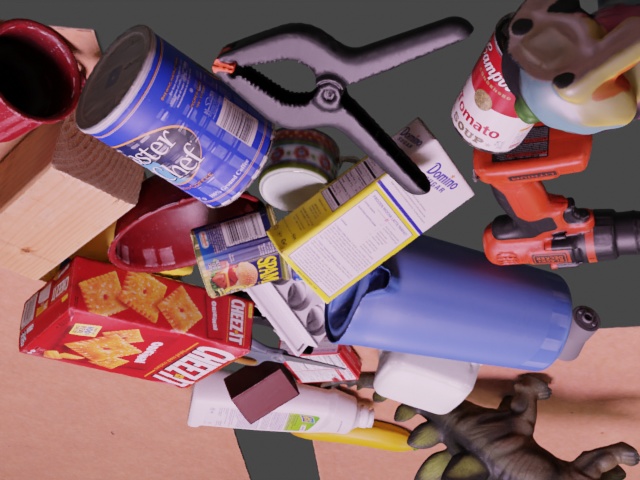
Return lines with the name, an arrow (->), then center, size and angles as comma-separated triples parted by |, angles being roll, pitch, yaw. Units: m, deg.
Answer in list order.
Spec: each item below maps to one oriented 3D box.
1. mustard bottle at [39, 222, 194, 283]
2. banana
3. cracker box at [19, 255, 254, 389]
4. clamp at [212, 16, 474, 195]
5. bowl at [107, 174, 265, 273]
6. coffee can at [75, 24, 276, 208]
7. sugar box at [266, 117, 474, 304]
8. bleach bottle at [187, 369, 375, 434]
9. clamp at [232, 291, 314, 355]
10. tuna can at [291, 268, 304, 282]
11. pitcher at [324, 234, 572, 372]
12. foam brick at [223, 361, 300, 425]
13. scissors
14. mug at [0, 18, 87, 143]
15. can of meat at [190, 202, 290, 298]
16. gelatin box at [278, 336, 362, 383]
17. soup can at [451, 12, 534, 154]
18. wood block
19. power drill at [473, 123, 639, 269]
mustard bottle -> -0.240, 0.020, 1.181 | 0.192, 0.058, 0.096 | -12, 148, 28
banana -> 0.056, 0.285, 1.551 | 0.197, 0.037, 0.070 | 11, 146, -5
cracker box -> -0.205, 0.098, 1.185 | 0.213, 0.072, 0.164 | 18, 150, -28
clamp -> 0.015, -0.119, 0.895 | 0.210, 0.036, 0.165 | 8, 124, 7
bowl -> -0.137, -0.027, 1.057 | 0.162, 0.055, 0.162 | -17, 159, -7
coffee can -> -0.123, -0.104, 0.921 | 0.140, 0.102, 0.103 | 32, 140, -33
sugar box -> 0.047, -0.026, 0.988 | 0.176, 0.048, 0.093 | -38, 135, 4
bleach bottle -> -0.052, 0.231, 1.469 | 0.250, 0.068, 0.103 | 9, 148, -7
clamp -> -0.052, 0.089, 1.268 | 0.171, 0.039, 0.120 | 20, 139, -12
tuna can -> -0.007, 0.001, 1.077 | 0.034, 0.086, 0.086 | 6, 148, 4
pitcher -> 0.130, 0.064, 1.122 | 0.242, 0.149, 0.145 | 13, 126, -14
foam brick -> -0.075, 0.190, 1.377 | 0.078, 0.053, 0.051 | -31, 120, 1
scissors -> -0.067, 0.131, 1.313 | 0.202, 0.016, 0.096 | -5, 139, 46
mug -> -0.259, -0.134, 0.931 | 0.082, 0.093, 0.117 | -18, 175, 42
can of meat -> -0.079, 0.013, 1.052 | 0.084, 0.057, 0.102 | -16, 159, -5
gelatin box -> 0.000, 0.152, 1.364 | 0.089, 0.030, 0.073 | -6, 144, 22
soup can -> 0.154, -0.125, 0.861 | 0.068, 0.068, 0.102 | 13, 147, -9
wood block -> -0.263, -0.047, 1.053 | 0.090, 0.090, 0.207 | 27, 143, -30
power drill -> 0.229, -0.037, 0.993 | 0.185, 0.057, 0.187 | -6, 145, 21
